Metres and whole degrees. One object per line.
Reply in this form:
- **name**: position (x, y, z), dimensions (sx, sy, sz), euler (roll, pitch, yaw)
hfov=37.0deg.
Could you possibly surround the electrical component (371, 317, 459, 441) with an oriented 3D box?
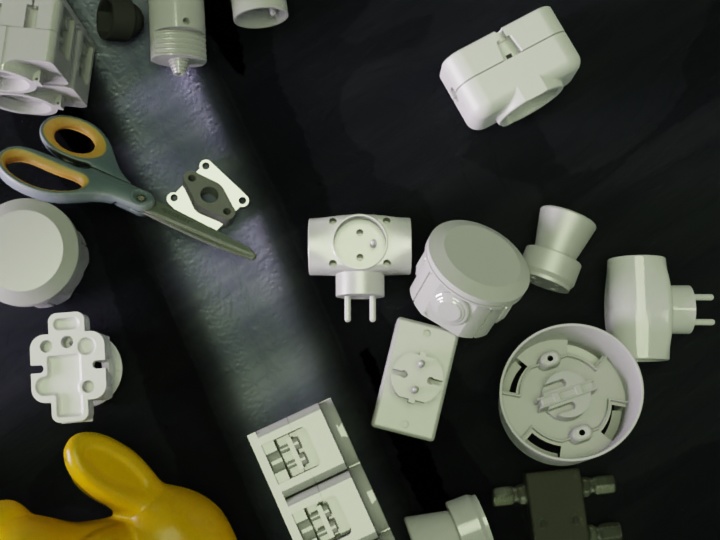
- **electrical component**: position (0.041, 0.079, 0.785), dimensions (0.047, 0.075, 0.083), euler (14, 82, 2)

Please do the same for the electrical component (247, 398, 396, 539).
- **electrical component**: position (-0.018, 0.172, 0.764), dimensions (0.062, 0.089, 0.150), euler (-25, 83, -4)

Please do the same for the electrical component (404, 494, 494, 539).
- **electrical component**: position (0.065, 0.192, 0.784), dimensions (0.055, 0.045, 0.045), euler (-20, 82, -3)

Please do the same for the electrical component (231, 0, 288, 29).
- **electrical component**: position (-0.083, -0.236, 0.846), dimensions (0.043, 0.043, 0.081), euler (-8, 82, -1)

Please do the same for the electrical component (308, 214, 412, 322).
- **electrical component**: position (0.000, 0.000, 0.812), dimensions (0.077, 0.044, 0.079), euler (0, 82, 0)

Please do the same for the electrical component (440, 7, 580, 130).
- **electrical component**: position (0.118, -0.151, 0.829), dimensions (0.095, 0.053, 0.059), euler (-28, 83, -4)

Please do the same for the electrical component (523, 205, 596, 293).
- **electrical component**: position (0.149, -0.015, 0.814), dimensions (0.045, 0.045, 0.055), euler (22, 82, 3)

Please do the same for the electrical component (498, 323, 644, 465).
- **electrical component**: position (0.150, 0.093, 0.786), dimensions (0.099, 0.064, 0.099), euler (0, 69, 0)

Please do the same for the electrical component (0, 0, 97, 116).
- **electrical component**: position (-0.305, -0.165, 0.803), dimensions (0.186, 0.105, 0.060), euler (5, 81, 1)

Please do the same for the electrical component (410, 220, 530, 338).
- **electrical component**: position (0.080, 0.006, 0.792), dimensions (0.080, 0.051, 0.080), euler (14, 44, -14)

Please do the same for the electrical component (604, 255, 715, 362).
- **electrical component**: position (0.227, 0.030, 0.809), dimensions (0.079, 0.043, 0.077), euler (0, 82, 0)

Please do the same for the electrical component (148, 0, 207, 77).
- **electrical component**: position (-0.143, -0.191, 0.840), dimensions (0.043, 0.043, 0.081), euler (-4, 82, -1)

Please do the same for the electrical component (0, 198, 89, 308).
- **electrical component**: position (-0.247, -0.010, 0.809), dimensions (0.080, 0.051, 0.080), euler (0, 81, 0)

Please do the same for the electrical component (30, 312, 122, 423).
- **electrical component**: position (-0.208, 0.073, 0.794), dimensions (0.058, 0.057, 0.078), euler (-5, 82, -1)
